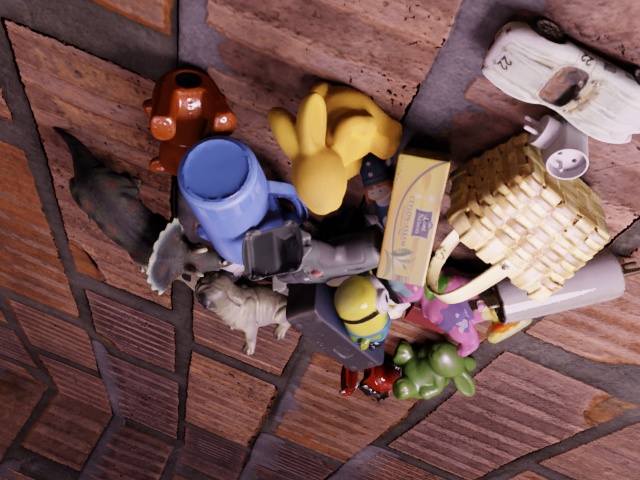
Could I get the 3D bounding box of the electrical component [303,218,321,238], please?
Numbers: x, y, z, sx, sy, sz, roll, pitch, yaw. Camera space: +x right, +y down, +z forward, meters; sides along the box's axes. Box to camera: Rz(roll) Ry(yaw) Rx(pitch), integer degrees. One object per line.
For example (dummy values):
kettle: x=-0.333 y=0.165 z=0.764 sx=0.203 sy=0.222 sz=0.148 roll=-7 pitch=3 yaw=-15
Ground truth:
electrical component: x=-0.002 y=-0.003 z=0.962 sx=0.094 sy=0.021 sz=0.063 roll=39 pitch=141 yaw=-22

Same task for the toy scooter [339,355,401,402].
toy scooter: x=0.100 y=0.304 z=1.200 sx=0.184 sy=0.135 sz=0.075 roll=34 pitch=141 yaw=-17

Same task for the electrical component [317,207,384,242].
electrical component: x=0.060 y=-0.014 z=0.892 sx=0.074 sy=0.048 sz=0.119 roll=41 pitch=140 yaw=-24

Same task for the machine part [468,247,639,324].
machine part: x=0.335 y=0.066 z=0.771 sx=0.243 sy=0.079 sz=0.079 roll=-15 pitch=135 yaw=7

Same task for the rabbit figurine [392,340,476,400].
rabbit figurine: x=0.240 y=0.265 z=1.088 sx=0.159 sy=0.121 sz=0.170 roll=20 pitch=147 yaw=-7

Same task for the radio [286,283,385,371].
radio: x=0.036 y=0.145 z=1.019 sx=0.073 sy=0.131 sz=0.229 roll=-24 pitch=130 yaw=33

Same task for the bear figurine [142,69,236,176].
bear figurine: x=-0.200 y=-0.147 z=0.799 sx=0.120 sy=0.132 sz=0.195 roll=-4 pitch=142 yaw=-21

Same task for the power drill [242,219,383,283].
power drill: x=-0.026 y=0.031 z=0.826 sx=0.232 sy=0.086 sz=0.207 roll=-14 pitch=161 yaw=31

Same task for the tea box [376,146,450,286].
tea box: x=0.127 y=-0.035 z=0.727 sx=0.068 sy=0.098 sz=0.169 roll=13 pitch=107 yaw=10

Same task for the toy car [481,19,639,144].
toy car: x=0.274 y=-0.167 z=0.578 sx=0.202 sy=0.056 sz=0.073 roll=26 pitch=144 yaw=-3

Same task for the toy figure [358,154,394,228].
toy figure: x=0.104 y=-0.061 z=0.807 sx=0.064 sy=0.058 sz=0.154 roll=-33 pitch=123 yaw=4

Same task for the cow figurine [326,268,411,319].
cow figurine: x=0.093 y=0.071 z=0.955 sx=0.167 sy=0.068 sz=0.098 roll=22 pitch=135 yaw=-17

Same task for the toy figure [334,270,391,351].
toy figure: x=0.073 y=0.126 z=0.896 sx=0.082 sy=0.089 sz=0.180 roll=49 pitch=161 yaw=30

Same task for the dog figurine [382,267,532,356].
dog figurine: x=0.212 y=0.071 z=0.870 sx=0.191 sy=0.108 sz=0.219 roll=-35 pitch=105 yaw=27

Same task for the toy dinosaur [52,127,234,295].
toy dinosaur: x=-0.340 y=-0.051 z=0.926 sx=0.404 sy=0.131 sz=0.192 roll=43 pitch=167 yaw=-10

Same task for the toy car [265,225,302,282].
toy car: x=-0.088 y=0.017 z=1.011 sx=0.089 sy=0.053 sz=0.202 roll=23 pitch=145 yaw=5

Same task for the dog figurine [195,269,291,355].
dog figurine: x=-0.132 y=0.106 z=1.025 sx=0.121 sy=0.172 sz=0.190 roll=36 pitch=157 yaw=38

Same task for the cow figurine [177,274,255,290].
cow figurine: x=-0.217 y=0.099 z=1.161 sx=0.127 sy=0.085 sz=0.194 roll=-10 pitch=132 yaw=45

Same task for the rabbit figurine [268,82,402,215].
rabbit figurine: x=0.014 y=-0.117 z=0.684 sx=0.122 sy=0.173 sz=0.162 roll=-7 pitch=139 yaw=40
